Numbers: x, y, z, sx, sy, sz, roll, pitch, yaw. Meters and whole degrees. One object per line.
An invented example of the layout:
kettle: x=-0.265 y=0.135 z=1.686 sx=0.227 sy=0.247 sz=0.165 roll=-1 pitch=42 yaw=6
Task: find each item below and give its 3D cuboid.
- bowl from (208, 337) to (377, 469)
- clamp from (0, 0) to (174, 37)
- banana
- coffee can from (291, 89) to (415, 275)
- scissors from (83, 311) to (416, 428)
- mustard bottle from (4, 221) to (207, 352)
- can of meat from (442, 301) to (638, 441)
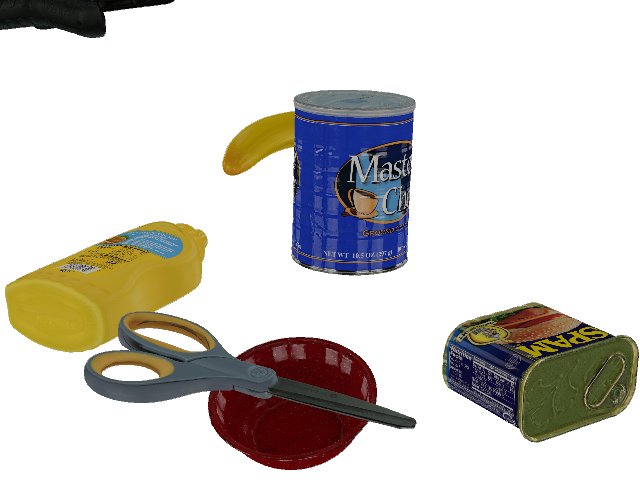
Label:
bowl: x=-0.024 y=0.166 z=1.024 sx=0.162 sy=0.055 sz=0.162 roll=-4 pitch=37 yaw=3
clamp: x=-0.193 y=-0.180 z=0.798 sx=0.172 sy=0.039 sz=0.120 roll=12 pitch=24 yaw=28
banana: x=-0.030 y=-0.106 z=1.120 sx=0.197 sy=0.037 sz=0.070 roll=-9 pitch=50 yaw=-39
coffee can: x=0.027 y=-0.052 z=0.916 sx=0.103 sy=0.140 sz=0.103 roll=1 pitch=17 yaw=-1
scissors: x=-0.054 y=0.087 z=0.621 sx=0.202 sy=0.016 sz=0.096 roll=21 pitch=30 yaw=32
mustard bottle: x=-0.151 y=0.027 z=0.850 sx=0.096 sy=0.058 sz=0.191 roll=6 pitch=21 yaw=29
can of meat: x=0.144 y=0.083 z=0.711 sx=0.101 sy=0.057 sz=0.084 roll=-11 pitch=20 yaw=-30
